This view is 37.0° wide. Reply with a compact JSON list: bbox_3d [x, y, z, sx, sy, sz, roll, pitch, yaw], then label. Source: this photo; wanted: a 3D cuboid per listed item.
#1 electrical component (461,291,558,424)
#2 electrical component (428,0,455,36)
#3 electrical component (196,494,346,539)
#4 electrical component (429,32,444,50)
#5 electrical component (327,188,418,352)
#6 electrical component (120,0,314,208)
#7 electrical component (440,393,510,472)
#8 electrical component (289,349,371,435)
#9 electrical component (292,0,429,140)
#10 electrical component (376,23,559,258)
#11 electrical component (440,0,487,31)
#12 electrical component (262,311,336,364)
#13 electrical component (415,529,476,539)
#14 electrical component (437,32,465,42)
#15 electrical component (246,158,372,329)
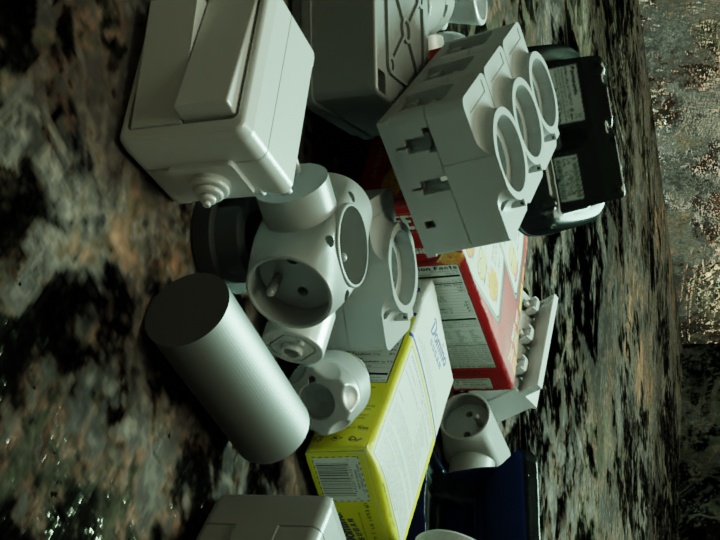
[{"bbox_3d":[0.128,0.068,0.952,0.063,0.079,0.121,45,37,-18],"label":"electrical component"},{"bbox_3d":[0.035,-0.193,0.773,0.047,0.055,0.055,-39,123,-61],"label":"electrical component"},{"bbox_3d":[-0.036,0.157,0.517,0.061,0.062,0.096,-63,144,-53],"label":"electrical component"},{"bbox_3d":[0.048,-0.177,0.831,0.035,0.035,0.061,-5,88,-69],"label":"electrical component"},{"bbox_3d":[0.000,0.000,0.646,0.050,0.056,0.089,-39,123,-65],"label":"electrical component"},{"bbox_3d":[-0.064,-0.075,0.479,0.061,0.062,0.096,54,38,-56],"label":"electrical component"},{"bbox_3d":[0.092,0.154,0.881,0.077,0.044,0.079,62,32,-47],"label":"electrical component"},{"bbox_3d":[-0.014,0.066,0.616,0.062,0.043,0.043,-33,117,-68],"label":"electrical component"},{"bbox_3d":[0.003,-0.147,0.677,0.109,0.056,0.108,15,72,-68],"label":"electrical component"},{"bbox_3d":[0.076,-0.085,0.668,0.089,0.062,0.150,68,29,-21],"label":"electrical component"},{"bbox_3d":[0.071,-0.217,0.868,0.045,0.055,0.045,-3,90,-69],"label":"electrical component"},{"bbox_3d":[-0.029,0.018,0.589,0.044,0.044,0.065,62,37,-48],"label":"electrical component"},{"bbox_3d":[0.035,0.218,0.646,0.138,0.052,0.073,111,4,-52],"label":"electrical component"},{"bbox_3d":[0.073,-0.157,0.887,0.065,0.044,0.044,73,24,-44],"label":"electrical component"},{"bbox_3d":[-0.028,-0.026,0.527,0.077,0.044,0.079,-66,147,-51],"label":"electrical component"}]
